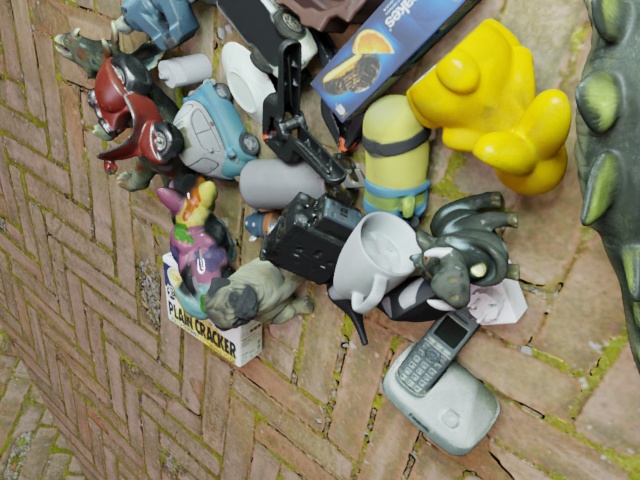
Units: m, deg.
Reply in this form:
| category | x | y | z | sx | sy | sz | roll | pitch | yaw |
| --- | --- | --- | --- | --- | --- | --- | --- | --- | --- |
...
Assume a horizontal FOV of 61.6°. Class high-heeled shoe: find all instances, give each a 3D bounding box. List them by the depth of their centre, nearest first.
| category | x | y | z | sx | sy | sz | roll | pitch | yaw |
| --- | --- | --- | --- | --- | --- | --- | --- | --- | --- |
| high-heeled shoe | 0.092 | 0.045 | 0.710 | 0.248 | 0.086 | 0.145 | -41 | 56 | 46 |

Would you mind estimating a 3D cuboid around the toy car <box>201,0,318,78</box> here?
| category | x | y | z | sx | sy | sz | roll | pitch | yaw |
| --- | --- | --- | --- | --- | --- | --- | --- | --- | --- |
| toy car | -0.084 | -0.286 | 0.666 | 0.201 | 0.056 | 0.073 | 52 | 131 | 3 |

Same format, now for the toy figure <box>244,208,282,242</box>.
| category | x | y | z | sx | sy | sz | roll | pitch | yaw |
| --- | --- | --- | --- | --- | --- | --- | --- | --- | --- |
| toy figure | -0.054 | -0.016 | 0.827 | 0.155 | 0.064 | 0.057 | 11 | 160 | 40 |

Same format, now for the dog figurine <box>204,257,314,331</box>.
| category | x | y | z | sx | sy | sz | roll | pitch | yaw |
| --- | --- | --- | --- | --- | --- | --- | --- | --- | --- |
| dog figurine | -0.110 | 0.102 | 0.847 | 0.121 | 0.190 | 0.172 | 30 | 131 | 28 |

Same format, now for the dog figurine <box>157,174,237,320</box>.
| category | x | y | z | sx | sy | sz | roll | pitch | yaw |
| --- | --- | --- | --- | --- | --- | --- | --- | --- | --- |
| dog figurine | -0.196 | 0.002 | 0.863 | 0.219 | 0.108 | 0.192 | 89 | 171 | -52 |

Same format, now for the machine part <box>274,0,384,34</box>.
| category | x | y | z | sx | sy | sz | roll | pitch | yaw |
| --- | --- | --- | --- | --- | --- | --- | --- | --- | --- |
| machine part | 0.017 | -0.320 | 0.589 | 0.180 | 0.056 | 0.179 | 11 | 108 | 37 |

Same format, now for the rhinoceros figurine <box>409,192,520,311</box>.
| category | x | y | z | sx | sy | sz | roll | pitch | yaw |
| --- | --- | --- | --- | --- | --- | --- | --- | --- | --- |
| rhinoceros figurine | 0.151 | 0.005 | 0.565 | 0.112 | 0.190 | 0.073 | -1 | 113 | 14 |

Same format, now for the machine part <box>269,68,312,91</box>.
| category | x | y | z | sx | sy | sz | roll | pitch | yaw |
| --- | --- | --- | --- | --- | --- | --- | --- | --- | --- |
| machine part | -0.063 | -0.257 | 0.725 | 0.084 | 0.039 | 0.138 | -19 | 99 | 51 |

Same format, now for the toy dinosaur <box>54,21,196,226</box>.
| category | x | y | z | sx | sy | sz | roll | pitch | yaw |
| --- | --- | --- | --- | --- | --- | --- | --- | --- | --- |
| toy dinosaur | -0.277 | -0.175 | 0.915 | 0.192 | 0.131 | 0.404 | -25 | 100 | 47 |

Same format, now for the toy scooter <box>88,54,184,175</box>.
| category | x | y | z | sx | sy | sz | roll | pitch | yaw |
| --- | --- | --- | --- | --- | --- | --- | --- | --- | --- |
| toy scooter | -0.291 | -0.174 | 0.798 | 0.135 | 0.075 | 0.184 | -33 | 82 | 20 |

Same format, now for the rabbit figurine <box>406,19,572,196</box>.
| category | x | y | z | sx | sy | sz | roll | pitch | yaw |
| --- | --- | --- | --- | --- | --- | --- | --- | --- | --- |
| rabbit figurine | 0.178 | -0.114 | 0.508 | 0.122 | 0.162 | 0.173 | -38 | 101 | 11 |

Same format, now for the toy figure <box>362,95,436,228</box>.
| category | x | y | z | sx | sy | sz | roll | pitch | yaw |
| --- | --- | --- | --- | --- | --- | --- | --- | --- | --- |
| toy figure | 0.091 | -0.080 | 0.640 | 0.082 | 0.089 | 0.180 | 19 | 121 | 26 |

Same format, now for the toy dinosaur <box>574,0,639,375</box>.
| category | x | y | z | sx | sy | sz | roll | pitch | yaw |
| --- | --- | --- | --- | --- | --- | --- | --- | --- | --- |
| toy dinosaur | 0.248 | -0.066 | 0.418 | 0.105 | 0.198 | 0.470 | -6 | 106 | 35 |

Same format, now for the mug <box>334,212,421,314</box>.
| category | x | y | z | sx | sy | sz | roll | pitch | yaw |
| --- | --- | --- | --- | --- | --- | --- | --- | --- | --- |
| mug | 0.059 | 0.039 | 0.630 | 0.081 | 0.109 | 0.107 | 17 | 145 | -15 |

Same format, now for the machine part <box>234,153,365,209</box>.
| category | x | y | z | sx | sy | sz | roll | pitch | yaw |
| --- | --- | --- | --- | --- | --- | --- | --- | --- | --- |
| machine part | -0.033 | -0.081 | 0.762 | 0.243 | 0.079 | 0.079 | 2 | 113 | 40 |

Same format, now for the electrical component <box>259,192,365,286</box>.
| category | x | y | z | sx | sy | sz | roll | pitch | yaw |
| --- | --- | --- | --- | --- | --- | --- | --- | --- | --- |
| electrical component | -0.001 | -0.002 | 0.706 | 0.115 | 0.058 | 0.134 | 21 | 141 | -21 |

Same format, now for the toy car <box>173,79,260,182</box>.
| category | x | y | z | sx | sy | sz | roll | pitch | yaw |
| --- | --- | --- | --- | --- | --- | --- | --- | --- | --- |
| toy car | -0.172 | -0.160 | 0.830 | 0.109 | 0.103 | 0.161 | -14 | 103 | 44 |

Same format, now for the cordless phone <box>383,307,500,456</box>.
| category | x | y | z | sx | sy | sz | roll | pitch | yaw |
| --- | --- | --- | --- | --- | --- | --- | --- | --- | --- |
| cordless phone | 0.185 | 0.171 | 0.705 | 0.147 | 0.088 | 0.184 | 39 | 114 | 21 |

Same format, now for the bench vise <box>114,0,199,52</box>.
| category | x | y | z | sx | sy | sz | roll | pitch | yaw |
| --- | --- | --- | --- | --- | --- | --- | --- | --- | --- |
| bench vise | -0.235 | -0.396 | 0.735 | 0.224 | 0.129 | 0.240 | -16 | 118 | 38 |

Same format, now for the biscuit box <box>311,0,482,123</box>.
| category | x | y | z | sx | sy | sz | roll | pitch | yaw |
| --- | --- | --- | --- | --- | --- | --- | --- | --- | --- |
| biscuit box | 0.081 | -0.214 | 0.570 | 0.063 | 0.059 | 0.202 | 50 | 125 | 0 |
